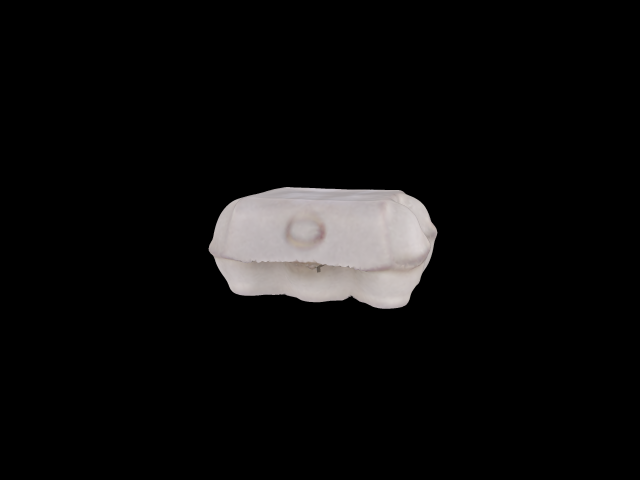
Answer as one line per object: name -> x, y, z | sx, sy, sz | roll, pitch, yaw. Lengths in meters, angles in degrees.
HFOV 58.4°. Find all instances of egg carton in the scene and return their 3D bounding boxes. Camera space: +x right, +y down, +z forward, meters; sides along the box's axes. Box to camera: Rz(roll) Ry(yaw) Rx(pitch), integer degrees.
egg carton -> 0.004, 0.001, 0.400 | 0.150, 0.069, 0.107 | 3, 11, 16
